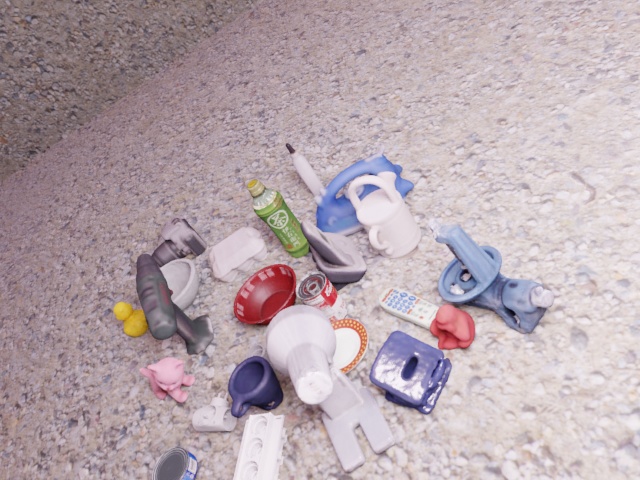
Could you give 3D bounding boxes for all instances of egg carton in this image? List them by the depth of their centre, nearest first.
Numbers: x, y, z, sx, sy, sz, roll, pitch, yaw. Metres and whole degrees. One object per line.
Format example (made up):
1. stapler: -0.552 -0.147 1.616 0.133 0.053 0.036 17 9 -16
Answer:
1. egg carton: -0.204 0.035 1.428 0.150 0.070 0.107 -34 37 3

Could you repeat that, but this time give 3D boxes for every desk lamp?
1. desk lamp: 0.009 0.232 0.936 0.118 0.214 0.202 -35 37 2

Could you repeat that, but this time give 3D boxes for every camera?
1. camera: -0.408 0.007 1.590 0.137 0.101 0.142 -42 38 -8

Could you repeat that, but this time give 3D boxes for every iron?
1. iron: 0.074 -0.105 1.301 0.258 0.142 0.118 -31 38 6

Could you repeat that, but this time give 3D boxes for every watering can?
1. watering can: 0.125 -0.065 1.175 0.100 0.195 0.172 -24 39 16

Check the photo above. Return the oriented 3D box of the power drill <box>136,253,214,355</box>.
1. power drill: -0.332 0.156 1.285 0.075 0.209 0.229 -34 37 3

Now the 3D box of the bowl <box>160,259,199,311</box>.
1. bowl: -0.364 0.132 1.445 0.167 0.075 0.167 -21 40 19

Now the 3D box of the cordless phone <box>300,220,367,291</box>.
1. cordless phone: 0.011 0.004 1.198 0.094 0.186 0.147 -35 37 2

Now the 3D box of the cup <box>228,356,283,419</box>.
1. cup: -0.116 0.290 1.070 0.091 0.095 0.118 -3 49 36

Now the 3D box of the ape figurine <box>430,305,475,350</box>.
1. ape figurine: 0.221 0.142 0.966 0.076 0.092 0.077 -41 38 -6

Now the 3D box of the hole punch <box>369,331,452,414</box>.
1. hole punch: 0.151 0.215 0.945 0.100 0.091 0.109 8 55 42

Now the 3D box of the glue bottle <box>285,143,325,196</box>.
1. glue bottle: -0.040 -0.179 1.440 0.037 0.174 0.078 -34 38 3

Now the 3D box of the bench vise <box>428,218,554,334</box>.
1. bench vise: 0.270 0.044 0.926 0.206 0.220 0.121 -2 49 36

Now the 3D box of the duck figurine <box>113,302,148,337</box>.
1. duck figurine: -0.487 0.195 1.465 0.104 0.086 0.077 20 64 48

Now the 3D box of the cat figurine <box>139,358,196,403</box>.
1. cat figurine: -0.329 0.288 1.218 0.127 0.118 0.067 -6 47 34
